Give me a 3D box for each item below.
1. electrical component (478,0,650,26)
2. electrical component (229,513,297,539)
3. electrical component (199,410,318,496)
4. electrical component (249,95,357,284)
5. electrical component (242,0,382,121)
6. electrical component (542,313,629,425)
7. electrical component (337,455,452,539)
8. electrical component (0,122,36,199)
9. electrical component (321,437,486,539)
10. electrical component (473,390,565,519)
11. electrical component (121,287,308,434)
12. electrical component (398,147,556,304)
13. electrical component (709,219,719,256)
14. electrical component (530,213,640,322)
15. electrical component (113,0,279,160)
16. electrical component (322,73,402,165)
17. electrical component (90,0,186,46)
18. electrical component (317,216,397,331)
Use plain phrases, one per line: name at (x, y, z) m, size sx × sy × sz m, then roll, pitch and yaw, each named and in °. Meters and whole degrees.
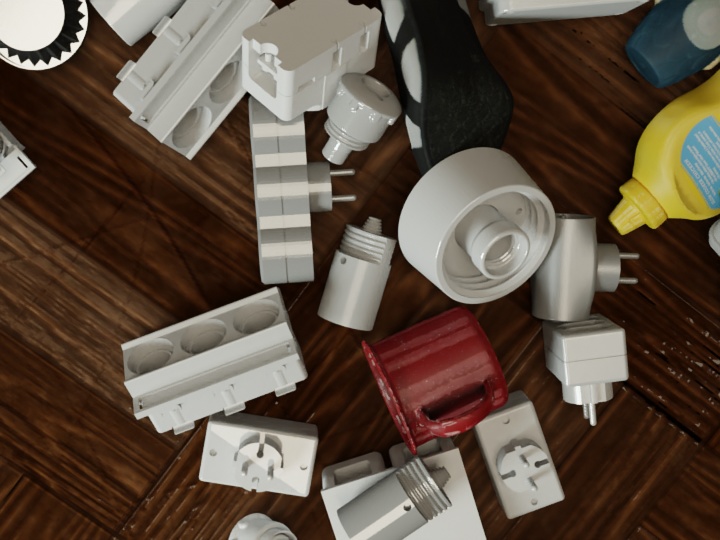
electrical component at (0.144, -0.211, 0.764) m, size 0.113 × 0.078 × 0.057 m, roll -6°, pitch 95°, yaw -3°
electrical component at (-0.067, 0.212, 0.814) m, size 0.048 × 0.062 × 0.048 m, roll 1°, pitch 89°, yaw -41°
electrical component at (-0.075, 0.141, 0.800) m, size 0.083 × 0.075 × 0.047 m, roll 10°, pitch 97°, yaw -5°
electrical component at (-0.040, -0.060, 0.786) m, size 0.074 × 0.052 × 0.138 m, roll -4°, pitch 98°, yaw -3°
electrical component at (-0.034, -0.149, 0.746) m, size 0.089 × 0.055 × 0.050 m, roll -37°, pitch 66°, yaw -27°
electrical component at (0.171, 0.078, 0.812) m, size 0.047 × 0.065 × 0.076 m, roll -7°, pitch 98°, yaw -2°
electrical component at (0.029, 0.166, 0.764) m, size 0.081 × 0.043 × 0.043 m, roll -35°, pitch 99°, yaw 2°
electrical component at (-0.276, -0.089, 0.762) m, size 0.042 × 0.064 × 0.081 m, roll -41°, pitch 99°, yaw 4°
electrical component at (0.047, 0.229, 0.828) m, size 0.105 × 0.060 × 0.186 m, roll -17°, pitch 99°, yaw -1°
electrical component at (0.121, 0.144, 0.813) m, size 0.047 × 0.075 × 0.083 m, roll -20°, pitch 99°, yaw -1°
electrical component at (-0.105, 0.069, 0.791) m, size 0.121 × 0.078 × 0.063 m, roll -20°, pitch 128°, yaw -1°
electrical component at (0.089, -0.026, 0.770) m, size 0.108 × 0.060 × 0.108 m, roll -16°, pitch 129°, yaw -20°
electrical component at (0.324, -0.035, 0.788) m, size 0.113 × 0.057 × 0.078 m, roll -35°, pitch 75°, yaw -14°
electrical component at (0.171, -0.002, 0.811) m, size 0.079 × 0.044 × 0.077 m, roll 2°, pitch 98°, yaw -3°
electrical component at (-0.112, -0.148, 0.761) m, size 0.063 × 0.079 × 0.121 m, roll 42°, pitch 94°, yaw 21°
electrical component at (-0.004, -0.102, 0.748) m, size 0.048 × 0.048 × 0.062 m, roll 30°, pitch 119°, yaw -7°
electrical component at (-0.161, -0.214, 0.762) m, size 0.077 × 0.043 × 0.079 m, roll -40°, pitch 98°, yaw 2°
electrical component at (0.000, 0.000, 0.802) m, size 0.043 × 0.043 × 0.081 m, roll 16°, pitch 97°, yaw -6°
